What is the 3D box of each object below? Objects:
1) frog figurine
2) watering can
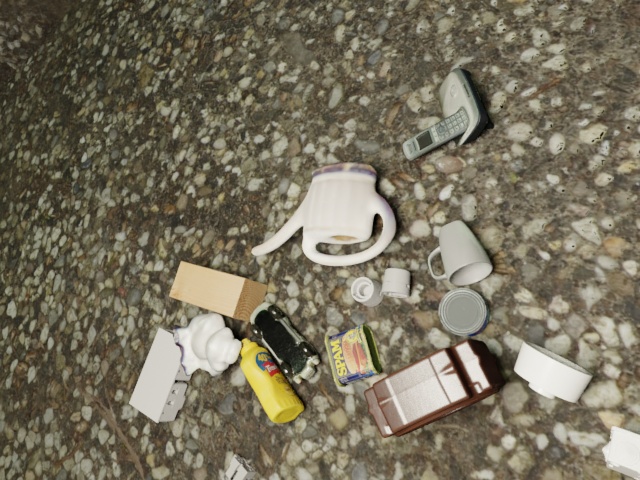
[{"bbox_3d":[-0.230,0.228,1.137,0.158,0.139,0.121,-14,-20,25],"label":"frog figurine"},{"bbox_3d":[0.003,-0.056,1.114,0.347,0.227,0.103,0,-18,30],"label":"watering can"}]
